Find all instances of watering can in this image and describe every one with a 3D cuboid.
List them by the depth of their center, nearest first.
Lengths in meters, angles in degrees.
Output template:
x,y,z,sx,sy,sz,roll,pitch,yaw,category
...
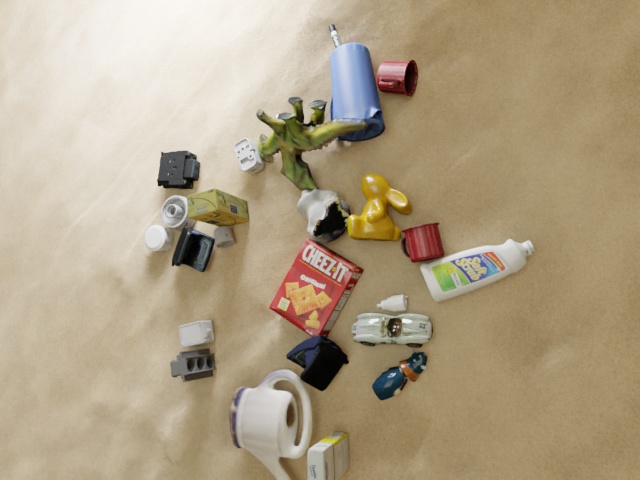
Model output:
x,y,z,sx,sy,sz,roll,pitch,yaw,category
-0.126,0.506,1.305,0.224,0.103,0.350,-2,80,24,watering can

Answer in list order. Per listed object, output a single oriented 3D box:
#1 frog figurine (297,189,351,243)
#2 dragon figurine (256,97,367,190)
x,y,z,sx,sy,sz,roll,pitch,yaw,category
0.004,-0.069,1.374,0.161,0.122,0.136,29,108,61,frog figurine
-0.039,-0.242,1.376,0.413,0.124,0.237,23,136,38,dragon figurine
